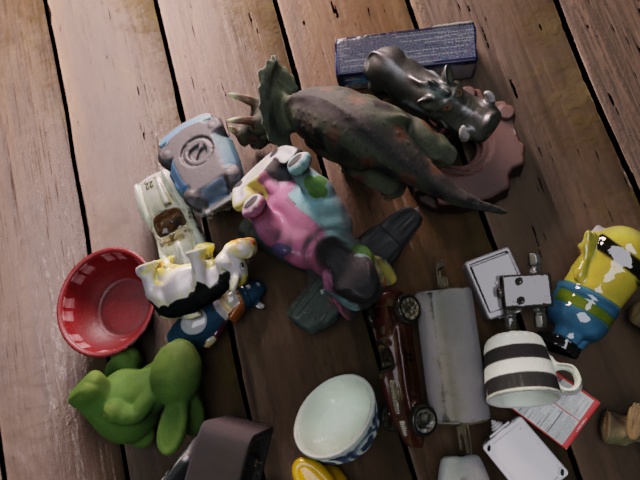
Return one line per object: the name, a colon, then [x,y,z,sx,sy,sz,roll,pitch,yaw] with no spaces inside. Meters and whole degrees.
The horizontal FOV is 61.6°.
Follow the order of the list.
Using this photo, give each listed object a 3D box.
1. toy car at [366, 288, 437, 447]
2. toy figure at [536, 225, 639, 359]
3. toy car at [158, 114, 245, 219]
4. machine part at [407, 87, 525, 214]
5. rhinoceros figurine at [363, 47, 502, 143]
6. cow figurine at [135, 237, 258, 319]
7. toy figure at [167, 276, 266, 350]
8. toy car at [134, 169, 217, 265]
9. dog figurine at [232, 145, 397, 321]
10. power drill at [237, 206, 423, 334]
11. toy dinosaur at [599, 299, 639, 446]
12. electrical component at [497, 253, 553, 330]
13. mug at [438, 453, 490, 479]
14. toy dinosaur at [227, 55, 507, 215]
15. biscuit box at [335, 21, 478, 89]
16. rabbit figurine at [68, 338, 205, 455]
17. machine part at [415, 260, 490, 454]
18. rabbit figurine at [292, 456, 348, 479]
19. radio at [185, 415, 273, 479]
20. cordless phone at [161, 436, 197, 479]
toy car: [0.099,0.163,0.697,0.053,0.089,0.202,0,78,-27]
toy figure: [0.348,0.065,0.677,0.089,0.082,0.180,28,84,20]
toy car: [-0.158,-0.098,0.789,0.109,0.102,0.162,-33,65,1]
machine part: [0.196,-0.123,0.753,0.179,0.056,0.179,-2,81,11]
rhinoceros figurine: [0.144,-0.189,0.690,0.190,0.112,0.073,38,89,20]
cow figurine: [-0.155,0.054,0.728,0.167,0.068,0.098,-15,94,15]
toy figure: [-0.146,0.106,0.775,0.154,0.058,0.064,-37,93,1]
toy car: [-0.215,-0.011,0.809,0.073,0.056,0.202,-28,76,4]
dog figurine: [-0.001,-0.002,0.677,0.108,0.192,0.219,-42,112,-3]
power drill: [0.001,-0.001,0.762,0.207,0.086,0.232,36,88,8]
toy dinosaur: [0.446,0.224,0.620,0.199,0.105,0.471,15,87,9]
electrical component: [0.253,0.063,0.666,0.063,0.021,0.094,-3,87,9]
mug: [0.176,0.318,0.654,0.081,0.109,0.107,-10,64,13]
toy dinosaur: [0.036,-0.139,0.687,0.405,0.192,0.131,27,99,44]
biscuit box: [0.124,-0.267,0.791,0.203,0.059,0.062,-3,81,10]
rabbit figurine: [-0.224,0.207,0.721,0.170,0.121,0.159,-34,83,22]
machine part: [0.170,0.147,0.697,0.079,0.079,0.243,-8,78,9]
rabbit figurine: [-0.001,0.362,0.671,0.173,0.121,0.162,-15,54,27]
radio: [-0.130,0.347,0.688,0.073,0.131,0.229,14,82,12]
cordless phone: [-0.206,0.348,0.678,0.089,0.146,0.184,32,109,2]
